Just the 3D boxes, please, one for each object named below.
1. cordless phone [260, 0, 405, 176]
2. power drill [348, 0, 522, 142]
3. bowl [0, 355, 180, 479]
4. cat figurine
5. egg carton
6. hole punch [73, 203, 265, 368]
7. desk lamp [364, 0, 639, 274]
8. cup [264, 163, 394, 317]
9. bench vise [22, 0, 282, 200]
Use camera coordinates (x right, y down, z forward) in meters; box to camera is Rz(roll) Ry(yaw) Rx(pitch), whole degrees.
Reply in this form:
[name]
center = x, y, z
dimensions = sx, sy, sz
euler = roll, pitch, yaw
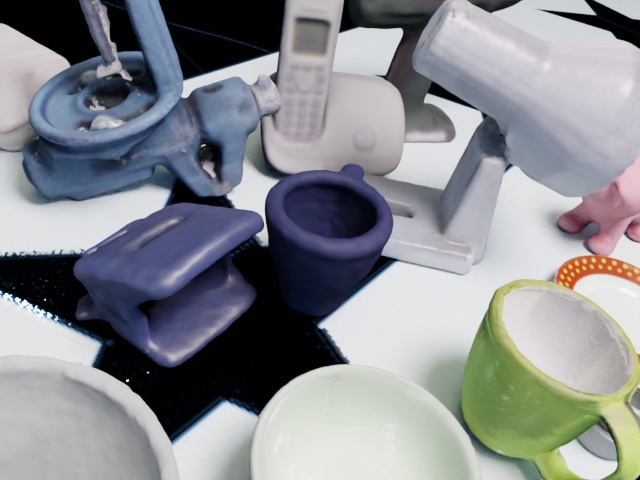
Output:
[cordless phone]
center = 0.020, -0.152, 0.546
dimensions = 0.148, 0.185, 0.094
euler = -1, 43, -16
[power drill]
center = 0.134, -0.215, 0.630
dimensions = 0.230, 0.208, 0.075
euler = -4, 43, -19
[bowl]
center = -0.147, 0.139, 0.255
dimensions = 0.167, 0.075, 0.167
euler = 8, 41, -7
[cat figurine]
center = 0.295, -0.049, 0.556
dimensions = 0.128, 0.118, 0.067
euler = -18, 50, -31
[egg carton]
center = -0.304, -0.148, 0.542
dimensions = 0.150, 0.069, 0.107
euler = 30, 43, 18
[hole punch]
center = -0.105, 0.015, 0.395
dimensions = 0.101, 0.091, 0.109
euler = 30, 43, 19
[desk lamp]
center = 0.135, -0.077, 0.471
dimensions = 0.203, 0.213, 0.118
euler = 12, 41, -2
[cup]
center = 0.004, 0.002, 0.437
dimensions = 0.091, 0.095, 0.118
euler = 19, 41, 7
[bench vise]
center = -0.137, -0.139, 0.461
dimensions = 0.208, 0.220, 0.121
euler = -24, 53, -35
